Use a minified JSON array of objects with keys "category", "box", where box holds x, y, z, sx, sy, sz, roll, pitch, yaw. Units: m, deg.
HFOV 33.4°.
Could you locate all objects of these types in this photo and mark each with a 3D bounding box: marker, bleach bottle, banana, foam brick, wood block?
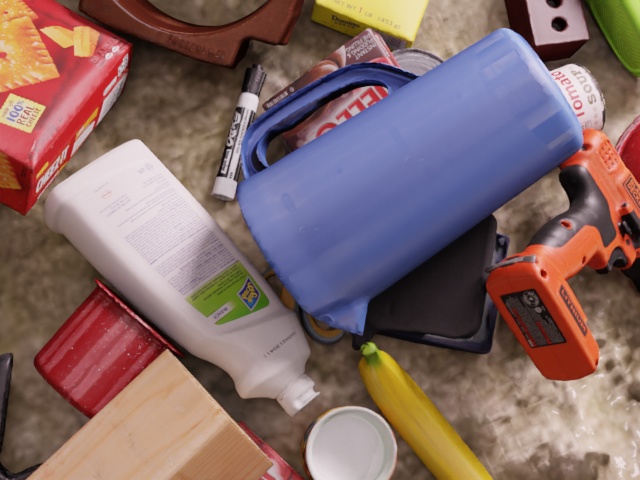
[{"category":"marker","box":[-0.068,-0.093,0.907,0.020,0.020,0.121,15,79,-4]},{"category":"bleach bottle","box":[-0.100,0.041,0.838,0.102,0.068,0.251,-38,80,-28]},{"category":"banana","box":[0.087,0.159,0.855,0.037,0.069,0.198,-39,95,6]},{"category":"foam brick","box":[0.198,-0.201,0.940,0.053,0.051,0.078,-9,80,-8]},{"category":"wood block","box":[-0.148,0.195,0.787,0.206,0.090,0.090,-43,51,-8]}]

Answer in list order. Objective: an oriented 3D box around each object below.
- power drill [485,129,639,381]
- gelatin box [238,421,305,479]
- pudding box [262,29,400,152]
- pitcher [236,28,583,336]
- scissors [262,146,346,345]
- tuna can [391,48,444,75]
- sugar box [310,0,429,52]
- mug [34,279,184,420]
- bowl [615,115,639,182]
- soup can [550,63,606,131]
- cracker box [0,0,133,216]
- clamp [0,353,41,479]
[{"category":"power drill","box":[0.221,0.027,0.855,0.184,0.057,0.187,54,50,-12]},{"category":"gelatin box","box":[-0.066,0.201,0.848,0.073,0.030,0.089,42,78,2]},{"category":"pudding box","box":[0.023,-0.105,0.882,0.114,0.039,0.090,-34,81,15]},{"category":"pitcher","box":[0.062,-0.058,0.802,0.243,0.145,0.149,-33,117,9]},{"category":"scissors","box":[-0.006,0.001,0.897,0.096,0.016,0.201,16,76,-1]},{"category":"tuna can","box":[0.078,-0.119,0.921,0.086,0.034,0.086,1,80,-6]},{"category":"sugar box","box":[0.066,-0.260,0.940,0.093,0.048,0.176,21,79,-2]},{"category":"mug","box":[-0.158,0.098,0.832,0.117,0.093,0.081,44,82,-22]},{"category":"bowl","box":[0.339,-0.053,0.928,0.162,0.055,0.162,1,79,-7]},{"category":"soup can","box":[0.183,-0.104,0.913,0.102,0.068,0.068,-21,83,-10]},{"category":"cracker box","box":[-0.278,-0.139,0.834,0.213,0.072,0.164,29,50,-1]},{"category":"clamp","box":[-0.255,0.176,0.827,0.171,0.039,0.120,-43,86,-12]}]
